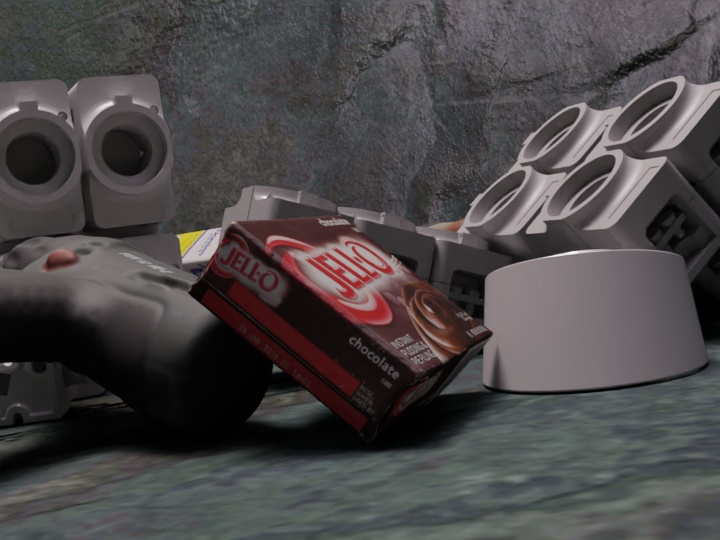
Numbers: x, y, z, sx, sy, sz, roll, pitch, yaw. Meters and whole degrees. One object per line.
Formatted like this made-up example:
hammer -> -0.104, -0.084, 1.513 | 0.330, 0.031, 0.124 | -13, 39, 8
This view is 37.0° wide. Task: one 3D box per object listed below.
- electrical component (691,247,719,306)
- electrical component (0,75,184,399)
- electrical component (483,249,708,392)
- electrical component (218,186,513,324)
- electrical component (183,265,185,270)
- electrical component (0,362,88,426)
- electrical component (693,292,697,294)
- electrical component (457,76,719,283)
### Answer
electrical component -> 0.209, -0.054, 0.690 | 0.060, 0.105, 0.186 | 35, 6, -16
electrical component -> -0.167, -0.020, 0.652 | 0.105, 0.186, 0.060 | -8, 2, -24
electrical component -> 0.103, 0.026, 0.485 | 0.099, 0.064, 0.099 | -3, -11, -1
electrical component -> 0.000, 0.000, 0.619 | 0.150, 0.061, 0.089 | 13, -6, -23
electrical component -> -0.184, 0.034, 0.767 | 0.057, 0.078, 0.113 | -1, 5, 44
electrical component -> -0.176, 0.056, 0.572 | 0.066, 0.048, 0.055 | -7, 9, 0
electrical component -> 0.242, -0.014, 0.763 | 0.063, 0.078, 0.121 | -31, 9, -17
electrical component -> 0.137, -0.044, 0.618 | 0.105, 0.060, 0.186 | -49, 14, -13
